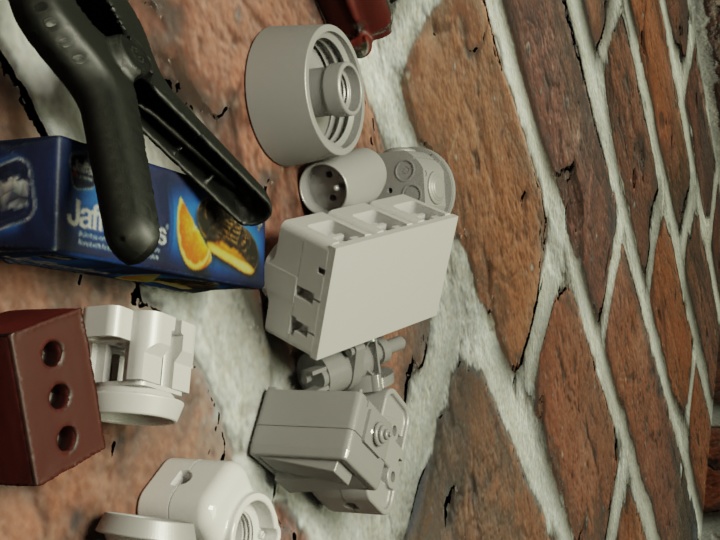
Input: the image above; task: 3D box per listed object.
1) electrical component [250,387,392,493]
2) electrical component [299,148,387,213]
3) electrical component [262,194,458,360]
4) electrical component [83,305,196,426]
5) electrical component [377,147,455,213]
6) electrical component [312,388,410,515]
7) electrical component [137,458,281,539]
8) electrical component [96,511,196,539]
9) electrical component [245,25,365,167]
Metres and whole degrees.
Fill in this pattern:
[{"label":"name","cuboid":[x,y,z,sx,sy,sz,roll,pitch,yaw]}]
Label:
[{"label":"electrical component","cuboid":[-0.023,0.126,0.779,0.061,0.096,0.061,54,43,-49]},{"label":"electrical component","cuboid":[-0.010,-0.055,0.879,0.077,0.043,0.079,-31,116,-61]},{"label":"electrical component","cuboid":[0.000,0.000,0.825,0.150,0.062,0.089,-16,124,-49]},{"label":"electrical component","cuboid":[-0.128,0.057,0.615,0.078,0.058,0.057,32,57,-60]},{"label":"electrical component","cuboid":[0.039,-0.069,0.941,0.051,0.080,0.080,-4,91,-59]},{"label":"electrical component","cuboid":[-0.003,0.144,0.861,0.053,0.059,0.095,55,41,-48]},{"label":"electrical component","cuboid":[-0.091,0.168,0.679,0.053,0.059,0.095,-56,136,-51]},{"label":"electrical component","cuboid":[-0.125,0.169,0.612,0.078,0.058,0.057,31,64,-59]},{"label":"electrical component","cuboid":[-0.033,-0.135,0.819,0.108,0.060,0.108,9,80,-64]}]
